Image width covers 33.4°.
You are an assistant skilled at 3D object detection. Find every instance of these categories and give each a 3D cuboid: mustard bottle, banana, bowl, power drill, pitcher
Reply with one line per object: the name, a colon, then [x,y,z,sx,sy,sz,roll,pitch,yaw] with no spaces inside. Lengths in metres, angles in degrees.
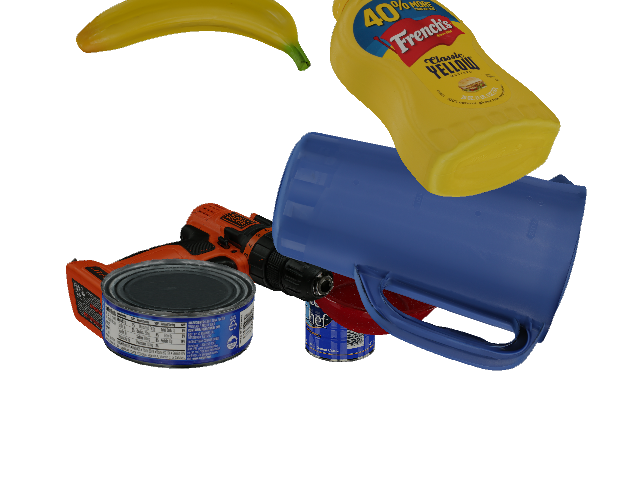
mustard bottle: [0.061,-0.112,0.685,0.096,0.192,0.058,-17,-37,-24]
banana: [-0.105,-0.185,0.906,0.198,0.069,0.037,3,-33,-1]
bowl: [0.052,0.047,1.090,0.162,0.055,0.162,6,33,-4]
power drill: [-0.106,0.033,0.914,0.187,0.057,0.185,-21,29,-35]
pitcher: [0.085,-0.001,0.877,0.243,0.145,0.149,15,17,8]

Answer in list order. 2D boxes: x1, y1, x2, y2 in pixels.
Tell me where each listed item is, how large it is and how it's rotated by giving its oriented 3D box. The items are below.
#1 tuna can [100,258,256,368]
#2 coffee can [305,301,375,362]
tuna can: [-0.079,0.040,0.597,0.086,0.034,0.086,3,18,-1]
coffee can: [0.028,0.087,1.514,0.103,0.140,0.103,0,21,0]
